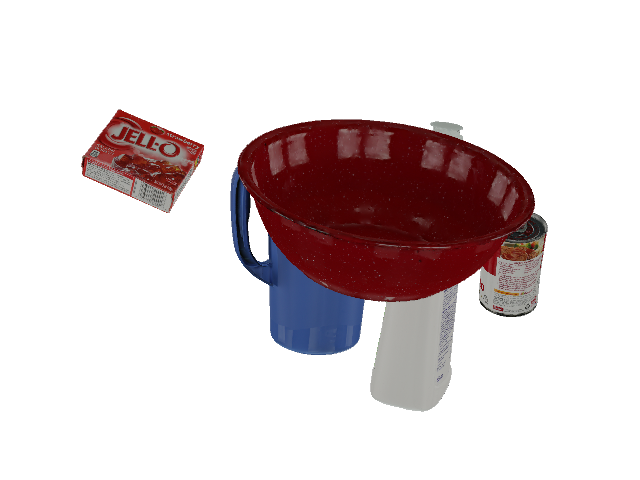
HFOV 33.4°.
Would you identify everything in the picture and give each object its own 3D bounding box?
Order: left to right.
[{"bbox_3d":[-0.161,-0.074,0.968,0.089,0.073,0.030,24,-44,1],"label":"gelatin box"},{"bbox_3d":[-0.011,0.004,1.232,0.149,0.243,0.144,11,19,23],"label":"pitcher"},{"bbox_3d":[0.033,-0.012,0.588,0.162,0.055,0.162,6,27,-3],"label":"bowl"},{"bbox_3d":[0.096,0.019,0.947,0.068,0.251,0.102,11,19,14],"label":"bleach bottle"},{"bbox_3d":[0.212,0.025,1.180,0.068,0.102,0.068,-1,32,0],"label":"soup can"}]
